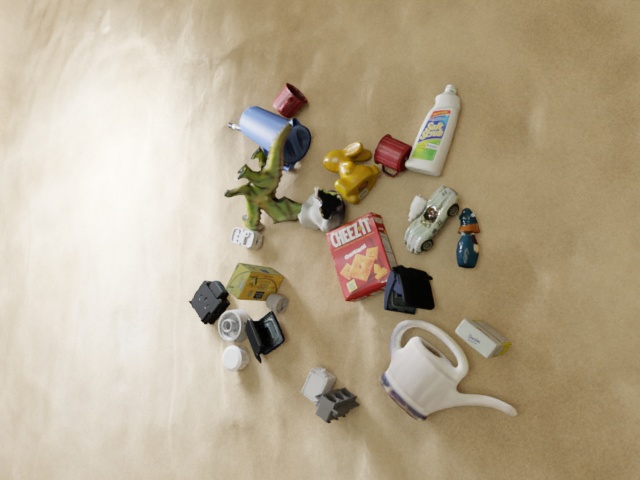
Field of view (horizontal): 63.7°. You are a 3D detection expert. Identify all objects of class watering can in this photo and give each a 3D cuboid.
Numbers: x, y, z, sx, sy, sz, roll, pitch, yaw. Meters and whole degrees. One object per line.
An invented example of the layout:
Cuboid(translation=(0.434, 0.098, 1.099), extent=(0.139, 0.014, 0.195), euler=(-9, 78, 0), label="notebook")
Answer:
Cuboid(translation=(0.293, 0.363, 1.288), extent=(0.353, 0.103, 0.222), euler=(45, 105, 30), label="watering can")

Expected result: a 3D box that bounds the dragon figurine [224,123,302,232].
Cuboid(translation=(-0.144, -0.162, 1.630), extent=(0.241, 0.125, 0.404), euler=(41, 125, -14), label="dragon figurine")

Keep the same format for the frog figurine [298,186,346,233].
Cuboid(translation=(0.005, -0.079, 1.574), extent=(0.139, 0.124, 0.156), euler=(58, 149, 14), label="frog figurine")
